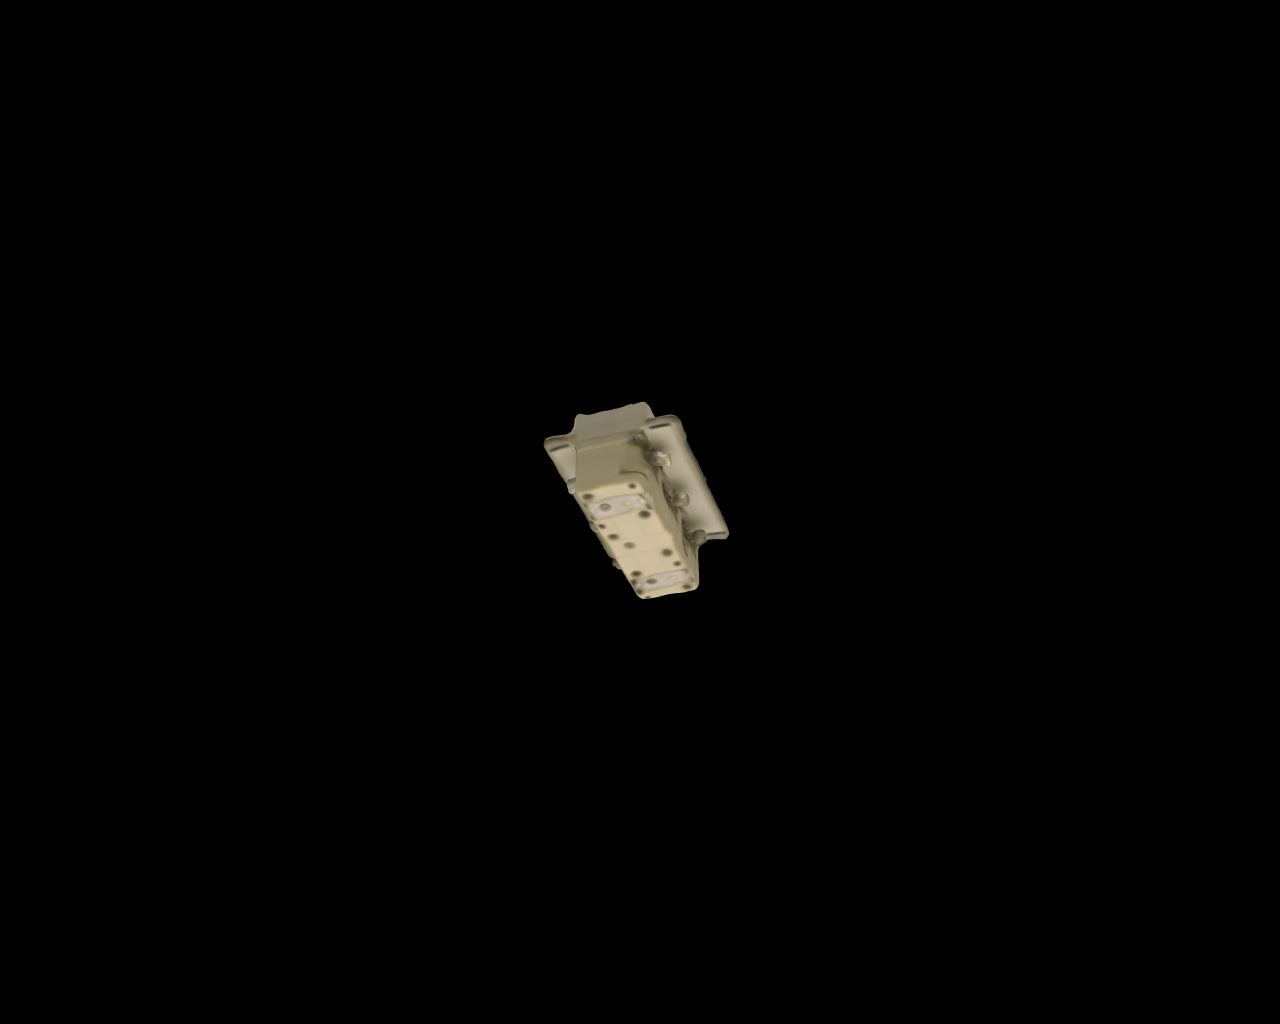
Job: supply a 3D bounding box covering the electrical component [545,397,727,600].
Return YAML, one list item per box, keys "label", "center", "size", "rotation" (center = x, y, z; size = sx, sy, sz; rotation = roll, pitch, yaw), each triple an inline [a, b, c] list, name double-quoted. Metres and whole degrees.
- label: "electrical component"
  center: [0.001, -0.003, 0.650]
  size: [0.079, 0.063, 0.121]
  rotation: [-11, -39, 14]
